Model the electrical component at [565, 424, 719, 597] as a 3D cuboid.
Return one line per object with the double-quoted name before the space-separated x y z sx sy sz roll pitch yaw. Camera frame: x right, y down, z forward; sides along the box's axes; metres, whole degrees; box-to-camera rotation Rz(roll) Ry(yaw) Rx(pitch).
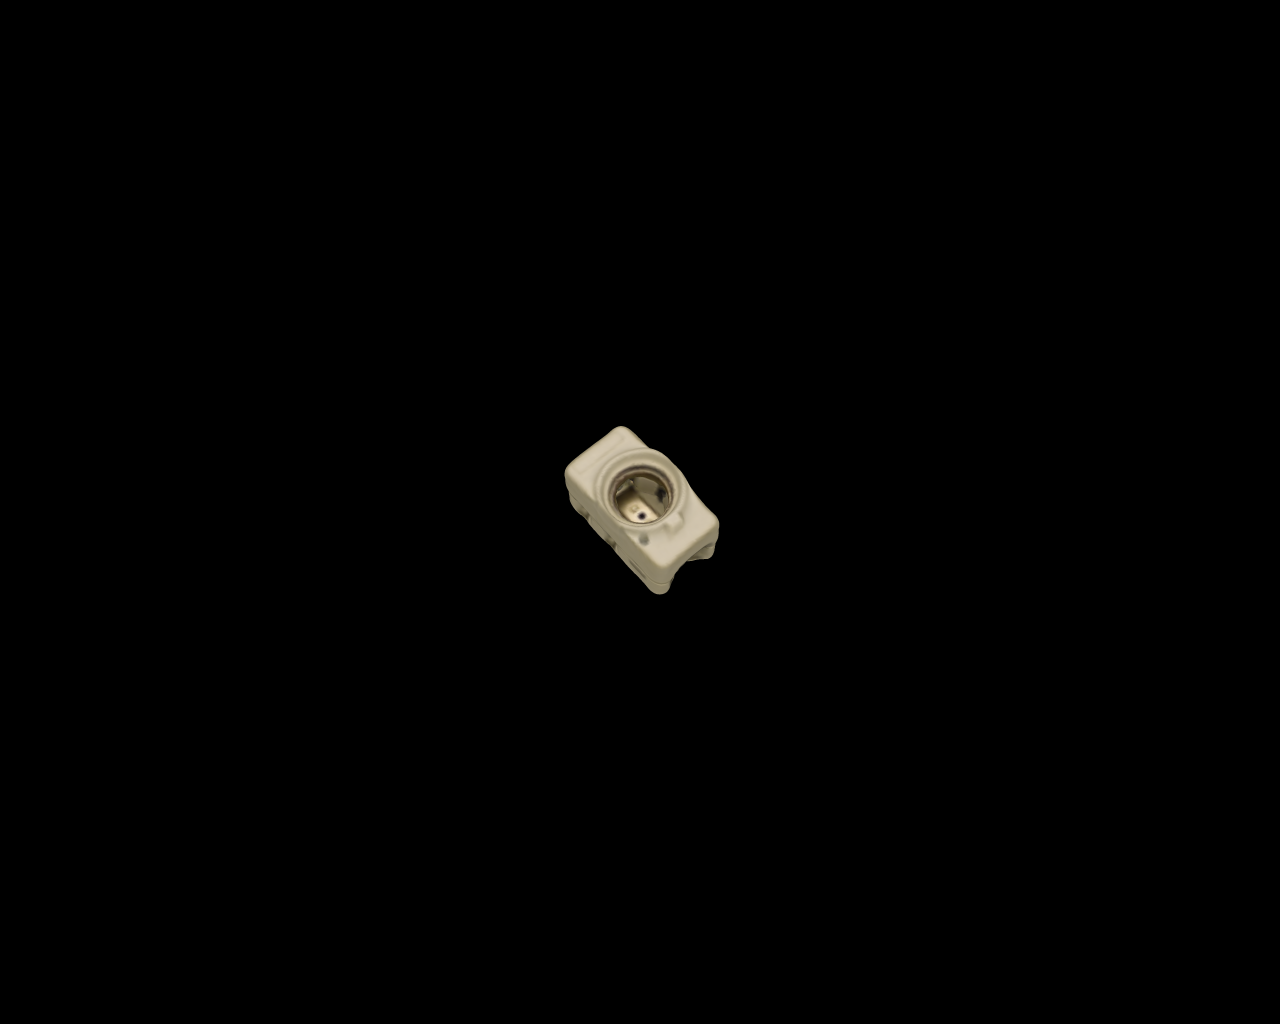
"electrical component" 0.001 -0.003 0.650 0.050 0.089 0.055 -38 -19 -16
